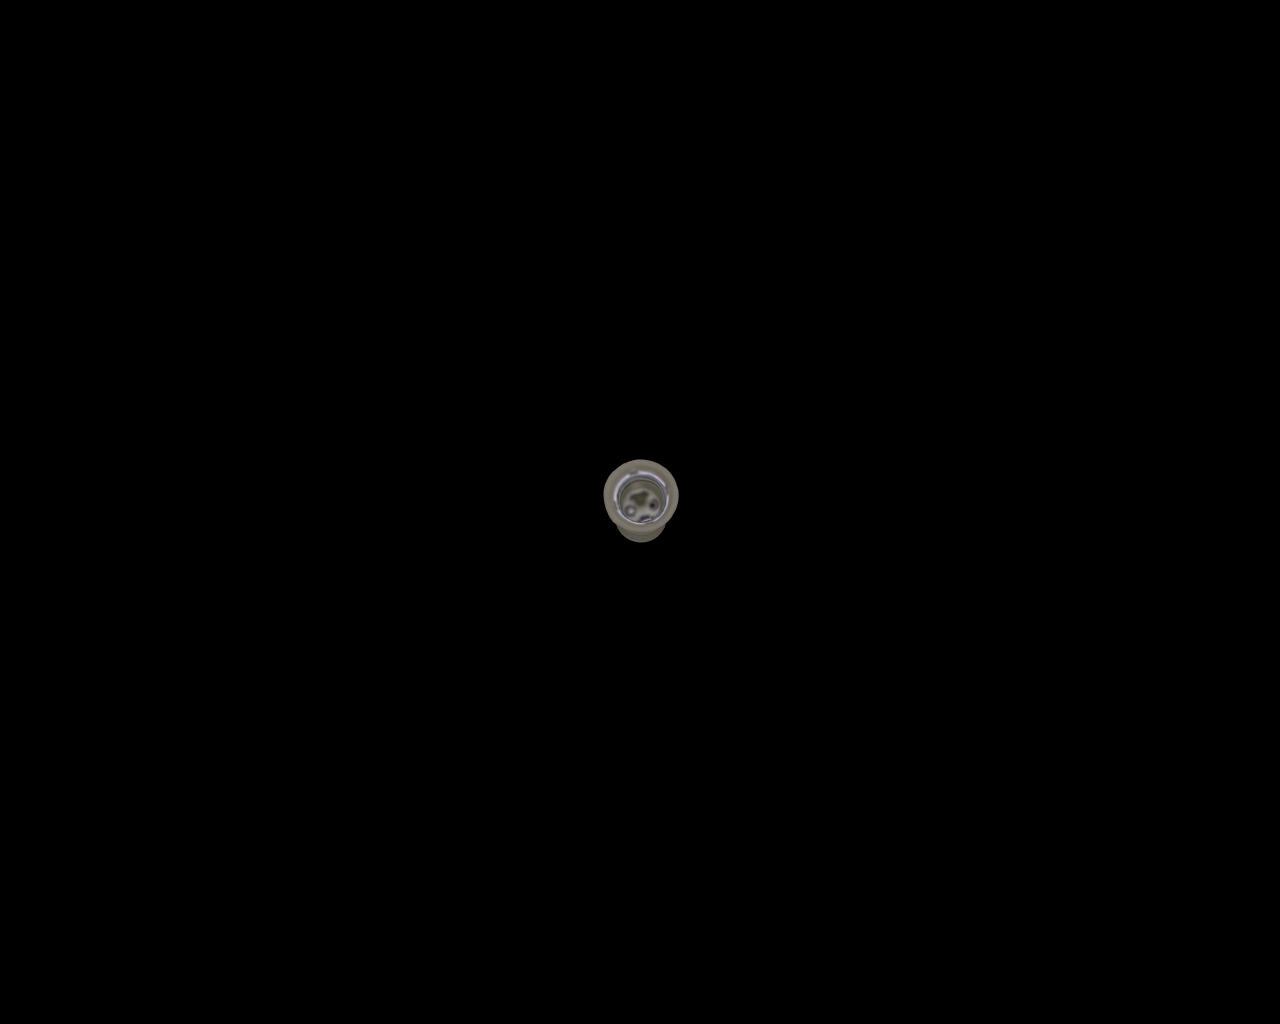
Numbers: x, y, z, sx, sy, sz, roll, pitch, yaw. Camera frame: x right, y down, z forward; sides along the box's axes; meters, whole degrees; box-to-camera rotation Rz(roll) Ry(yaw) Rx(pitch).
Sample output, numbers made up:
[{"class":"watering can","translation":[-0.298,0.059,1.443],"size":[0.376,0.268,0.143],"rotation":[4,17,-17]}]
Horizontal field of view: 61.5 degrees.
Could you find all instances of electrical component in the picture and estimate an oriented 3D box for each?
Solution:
[{"class":"electrical component","translation":[0.001,-0.003,0.650],"size":[0.044,0.044,0.065],"rotation":[0,-13,0]}]
